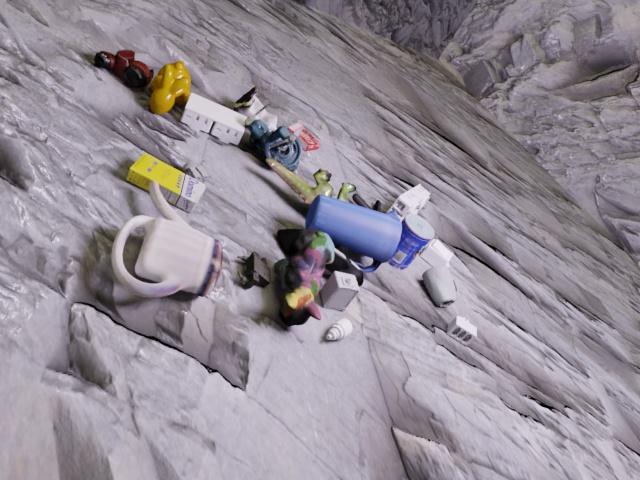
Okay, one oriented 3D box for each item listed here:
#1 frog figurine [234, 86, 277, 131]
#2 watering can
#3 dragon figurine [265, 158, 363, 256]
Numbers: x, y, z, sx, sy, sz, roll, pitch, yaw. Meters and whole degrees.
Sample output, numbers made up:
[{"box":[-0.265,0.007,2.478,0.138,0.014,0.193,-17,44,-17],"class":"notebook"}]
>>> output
[{"box":[-0.215,-0.418,1.751,0.156,0.122,0.140,56,8,-36],"class":"frog figurine"},{"box":[-0.312,0.000,1.110,0.223,0.102,0.356,22,35,-18],"class":"watering can"},{"box":[0.004,-0.074,1.478,0.409,0.119,0.249,23,42,-12],"class":"dragon figurine"}]
